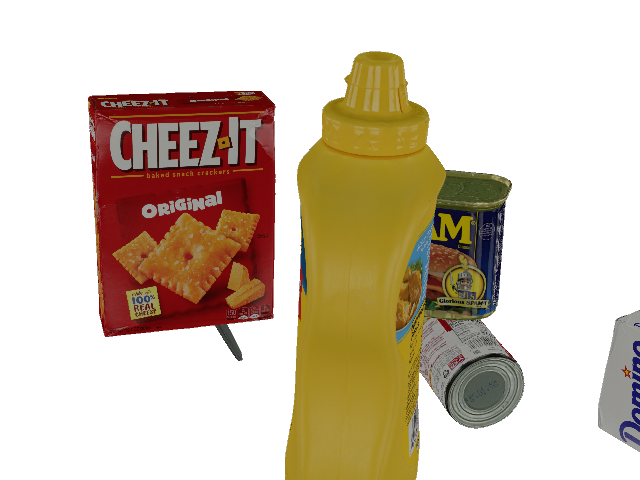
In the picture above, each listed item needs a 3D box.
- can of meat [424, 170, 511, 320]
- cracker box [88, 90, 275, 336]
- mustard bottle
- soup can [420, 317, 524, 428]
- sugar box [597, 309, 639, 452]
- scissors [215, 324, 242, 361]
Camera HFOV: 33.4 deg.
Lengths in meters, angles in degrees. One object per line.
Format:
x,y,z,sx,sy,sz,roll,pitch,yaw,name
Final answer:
0.069,0.001,0.692,0.102,0.084,0.057,7,23,16,can of meat
-0.126,-0.025,0.987,0.164,0.214,0.072,-4,20,-16,cracker box
0.018,0.019,0.437,0.058,0.192,0.096,8,25,10,mustard bottle
0.114,0.096,0.864,0.068,0.068,0.102,0,25,-18,soup can
0.272,0.123,0.718,0.048,0.093,0.176,-15,29,-37,sugar box
-0.134,0.036,1.232,0.016,0.201,0.096,-28,16,39,scissors
